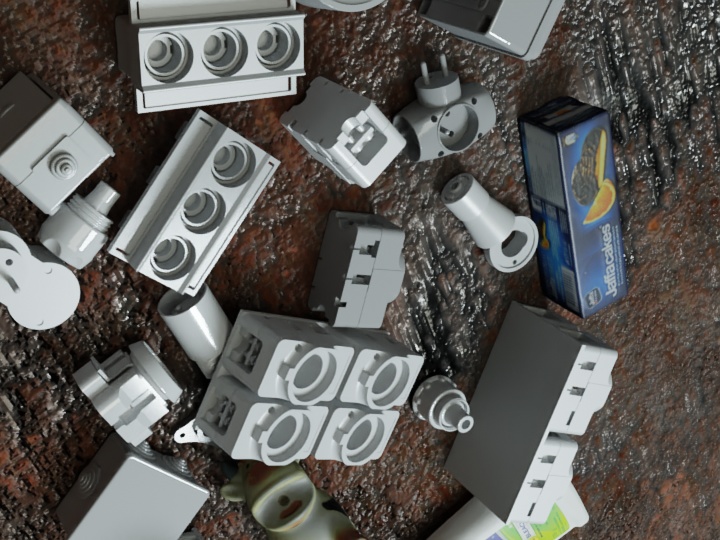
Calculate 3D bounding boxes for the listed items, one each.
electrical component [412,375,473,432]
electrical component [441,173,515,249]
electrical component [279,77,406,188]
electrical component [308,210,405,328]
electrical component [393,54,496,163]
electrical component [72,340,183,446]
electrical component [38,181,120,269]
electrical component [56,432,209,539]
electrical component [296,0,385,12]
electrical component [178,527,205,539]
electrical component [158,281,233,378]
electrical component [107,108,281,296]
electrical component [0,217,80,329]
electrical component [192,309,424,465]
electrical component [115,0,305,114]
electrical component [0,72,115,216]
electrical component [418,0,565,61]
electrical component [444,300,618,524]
[{"bbox_3d":[0.083,0.131,1.016,0.048,0.062,0.048,-13,117,-27],"label":"electrical component"},{"bbox_3d":[0.103,-0.055,0.958,0.044,0.044,0.065,-50,123,-3],"label":"electrical component"},{"bbox_3d":[-0.012,-0.105,0.834,0.050,0.089,0.056,-49,127,-4],"label":"electrical component"},{"bbox_3d":[0.000,0.000,0.913,0.056,0.050,0.089,4,109,-33],"label":"electrical component"},{"bbox_3d":[0.067,-0.140,0.895,0.077,0.044,0.079,-26,123,-19],"label":"electrical component"},{"bbox_3d":[-0.177,0.092,0.842,0.057,0.058,0.078,-38,126,-8],"label":"electrical component"},{"bbox_3d":[-0.200,-0.036,0.779,0.062,0.043,0.043,-52,127,-2],"label":"electrical component"},{"bbox_3d":[-0.189,0.191,0.885,0.100,0.048,0.099,36,90,-37],"label":"electrical component"},{"bbox_3d":[-0.011,-0.242,0.790,0.108,0.060,0.108,-13,117,-26],"label":"electrical component"},{"bbox_3d":[-0.160,0.336,0.932,0.060,0.105,0.186,-3,113,-31],"label":"electrical component"},{"bbox_3d":[-0.124,0.051,0.864,0.043,0.043,0.081,-36,125,-13],"label":"electrical component"},{"bbox_3d":[-0.128,-0.053,0.803,0.079,0.063,0.121,31,93,-37],"label":"electrical component"},{"bbox_3d":[-0.253,-0.003,0.742,0.052,0.074,0.138,-51,127,-2],"label":"electrical component"},{"bbox_3d":[-0.035,0.103,0.904,0.186,0.060,0.105,12,105,-49],"label":"electrical component"},{"bbox_3d":[-0.107,-0.161,0.766,0.121,0.063,0.078,-12,117,-27],"label":"electrical component"},{"bbox_3d":[-0.213,-0.086,0.714,0.061,0.096,0.061,-46,127,-6],"label":"electrical component"},{"bbox_3d":[0.111,-0.230,0.842,0.056,0.109,0.108,19,101,-33],"label":"electrical component"},{"bbox_3d":[0.166,0.139,1.043,0.060,0.105,0.186,12,104,-35],"label":"electrical component"}]
